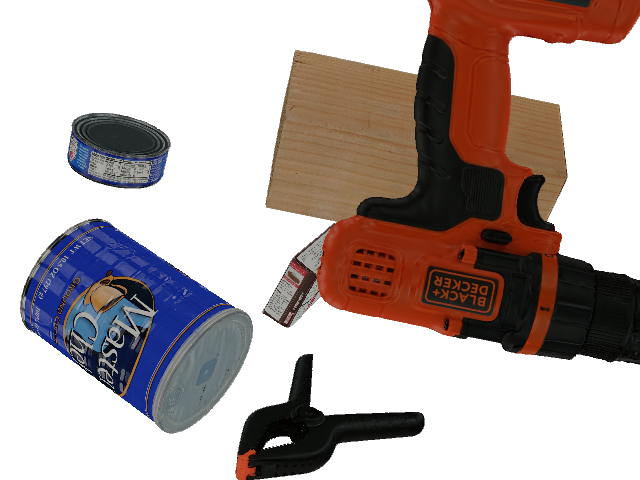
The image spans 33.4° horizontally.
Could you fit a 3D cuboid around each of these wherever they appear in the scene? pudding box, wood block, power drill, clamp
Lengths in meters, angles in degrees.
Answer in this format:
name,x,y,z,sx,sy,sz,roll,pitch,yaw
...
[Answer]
name,x,y,z,sx,sy,sz,roll,pitch,yaw
pudding box,-0.012,0.040,1.239,0.039,0.090,0.113,34,33,8
wood block,0.070,-0.065,0.807,0.206,0.090,0.090,11,-45,-4
power drill,0.103,-0.039,0.513,0.184,0.188,0.057,11,3,-2
clamp,-0.003,0.190,1.079,0.165,0.036,0.209,20,28,26

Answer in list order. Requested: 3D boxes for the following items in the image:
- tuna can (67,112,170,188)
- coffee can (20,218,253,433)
name,x,y,z,sx,sy,sz,roll,pitch,yaw
tuna can,-0.176,-0.078,0.930,0.086,0.034,0.086,13,26,-7
coffee can,-0.136,0.062,0.792,0.140,0.103,0.102,32,13,22
